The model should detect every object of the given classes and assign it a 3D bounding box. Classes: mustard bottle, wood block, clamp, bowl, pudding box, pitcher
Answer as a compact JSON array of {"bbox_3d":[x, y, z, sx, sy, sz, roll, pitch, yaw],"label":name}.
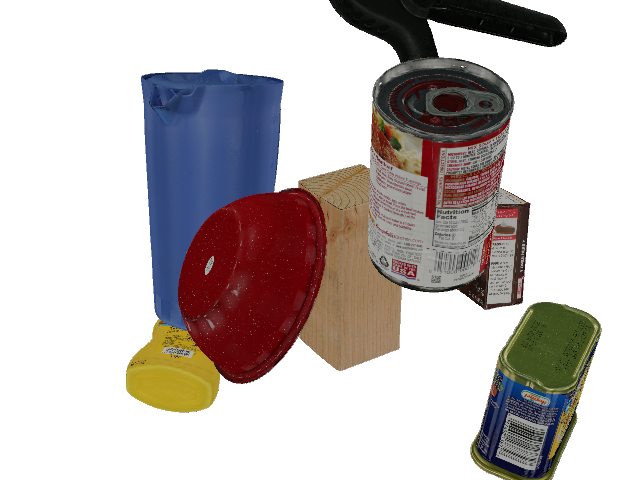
[{"bbox_3d":[-0.144,0.117,1.195,0.096,0.058,0.191,8,25,7],"label":"mustard bottle"},{"bbox_3d":[0.034,0.031,1.219,0.090,0.206,0.090,-17,31,-29],"label":"wood block"},{"bbox_3d":[0.066,-0.159,0.767,0.210,0.164,0.036,37,-28,-6],"label":"clamp"},{"bbox_3d":[-0.064,0.026,0.823,0.055,0.162,0.162,22,-11,-30],"label":"bowl"},{"bbox_3d":[0.133,-0.002,0.898,0.039,0.090,0.114,-5,17,-19],"label":"pudding box"},{"bbox_3d":[-0.099,-0.043,1.032,0.149,0.243,0.145,-2,15,-16],"label":"pitcher"}]

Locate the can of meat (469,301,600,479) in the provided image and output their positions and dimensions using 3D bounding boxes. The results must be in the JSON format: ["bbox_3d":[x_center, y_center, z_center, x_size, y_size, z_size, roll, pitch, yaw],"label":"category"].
[{"bbox_3d":[0.146,0.100,0.719,0.057,0.084,0.102,20,34,18],"label":"can of meat"}]

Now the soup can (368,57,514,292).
[{"bbox_3d":[0.059,-0.032,0.543,0.068,0.102,0.068,0,41,0],"label":"soup can"}]
